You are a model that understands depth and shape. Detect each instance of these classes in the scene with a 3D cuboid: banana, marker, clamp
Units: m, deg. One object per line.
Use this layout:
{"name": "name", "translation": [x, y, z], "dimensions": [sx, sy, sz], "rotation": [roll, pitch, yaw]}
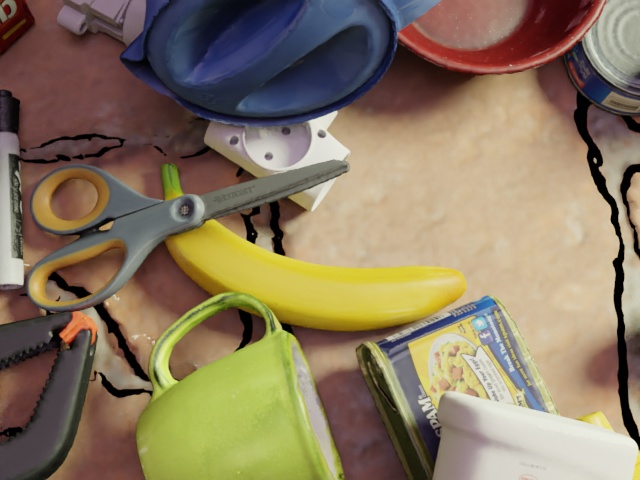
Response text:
{"name": "banana", "translation": [-0.014, 0.016, 0.625], "dimensions": [0.198, 0.037, 0.069], "rotation": [21, 79, 1]}
{"name": "marker", "translation": [-0.187, -0.031, 0.634], "dimensions": [0.020, 0.020, 0.121], "rotation": [-4, 78, -5]}
{"name": "clamp", "translation": [-0.212, 0.113, 0.592], "dimensions": [0.164, 0.036, 0.210], "rotation": [37, 82, 4]}

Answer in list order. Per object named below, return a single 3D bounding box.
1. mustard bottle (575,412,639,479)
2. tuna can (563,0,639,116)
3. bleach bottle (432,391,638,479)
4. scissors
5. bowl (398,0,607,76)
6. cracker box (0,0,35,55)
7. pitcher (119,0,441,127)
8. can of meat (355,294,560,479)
{"name": "mustard bottle", "translation": [0.181, 0.189, 0.588], "dimensions": [0.096, 0.058, 0.191], "rotation": [-17, 80, -8]}
{"name": "tuna can", "translation": [0.199, -0.124, 0.671], "dimensions": [0.086, 0.034, 0.086], "rotation": [1, 77, -4]}
{"name": "bleach bottle", "translation": [0.083, 0.210, 0.534], "dimensions": [0.102, 0.068, 0.251], "rotation": [14, 87, -10]}
{"name": "scissors", "translation": [-0.088, -0.029, 0.610], "dimensions": [0.202, 0.016, 0.096], "rotation": [-30, 69, 10]}
{"name": "bowl", "translation": [0.096, -0.169, 0.664], "dimensions": [0.162, 0.055, 0.162], "rotation": [1, 78, -4]}
{"name": "cracker box", "translation": [-0.306, -0.157, 0.628], "dimensions": [0.214, 0.072, 0.164], "rotation": [43, 79, 5]}
{"name": "pitcher", "translation": [-0.026, -0.198, 0.603], "dimensions": [0.149, 0.145, 0.243], "rotation": [9, 59, -25]}
{"name": "can of meat", "translation": [0.079, 0.090, 0.605], "dimensions": [0.084, 0.057, 0.102], "rotation": [-22, 81, -10]}
